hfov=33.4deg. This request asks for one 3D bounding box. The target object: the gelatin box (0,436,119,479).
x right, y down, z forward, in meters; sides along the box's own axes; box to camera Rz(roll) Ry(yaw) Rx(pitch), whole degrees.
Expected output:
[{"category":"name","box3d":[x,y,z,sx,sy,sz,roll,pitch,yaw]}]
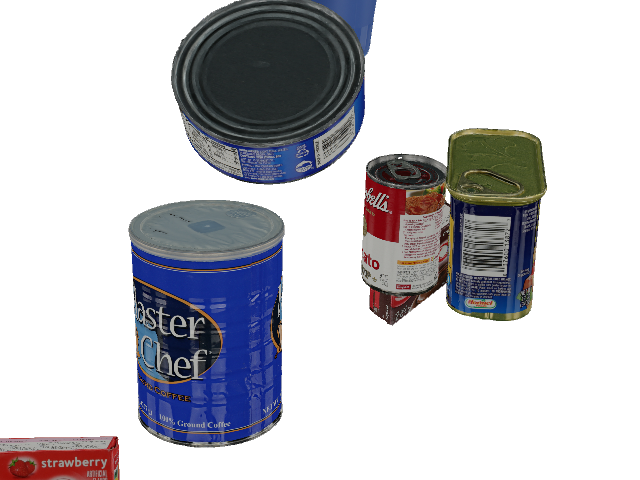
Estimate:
[{"category":"gelatin box","box3d":[-0.148,0.140,0.548,0.089,0.073,0.030,0,5,-3]}]

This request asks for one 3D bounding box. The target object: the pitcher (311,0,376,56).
[{"category":"pitcher","box3d":[0.004,-0.274,0.892,0.145,0.243,0.149,7,19,8]}]

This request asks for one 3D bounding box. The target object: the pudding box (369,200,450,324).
[{"category":"pudding box","box3d":[0.100,0.022,1.109,0.039,0.090,0.113,34,55,30]}]

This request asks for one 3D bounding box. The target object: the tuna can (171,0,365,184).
[{"category":"tuna can","box3d":[-0.022,-0.068,0.482,0.086,0.086,0.034,0,-31,4]}]

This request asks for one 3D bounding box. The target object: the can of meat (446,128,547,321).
[{"category":"can of meat","box3d":[0.105,-0.011,0.654,0.057,0.084,0.102,3,28,7]}]

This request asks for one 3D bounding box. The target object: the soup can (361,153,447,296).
[{"category":"soup can","box3d":[0.070,-0.013,0.892,0.068,0.102,0.068,1,27,-1]}]

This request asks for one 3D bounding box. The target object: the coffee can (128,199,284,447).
[{"category":"coffee can","box3d":[-0.076,0.054,0.728,0.103,0.140,0.103,1,20,-1]}]
